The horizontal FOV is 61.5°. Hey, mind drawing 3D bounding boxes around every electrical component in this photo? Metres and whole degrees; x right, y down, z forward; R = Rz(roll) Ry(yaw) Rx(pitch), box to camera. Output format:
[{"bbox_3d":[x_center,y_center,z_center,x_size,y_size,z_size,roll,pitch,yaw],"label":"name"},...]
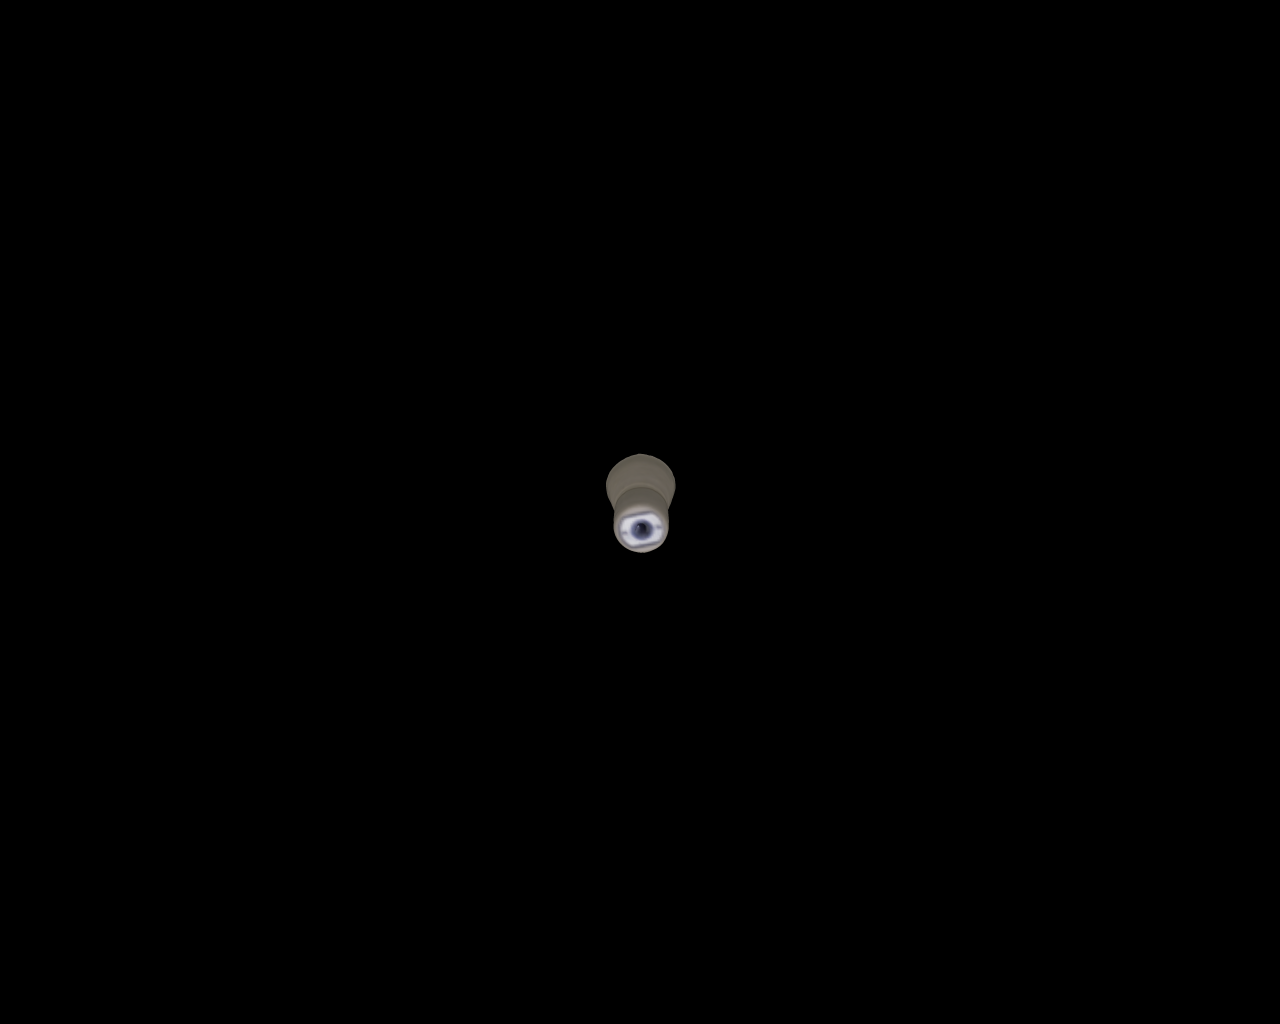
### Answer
[{"bbox_3d":[0.001,-0.003,0.650,0.044,0.044,0.065,0,27,0],"label":"electrical component"}]
